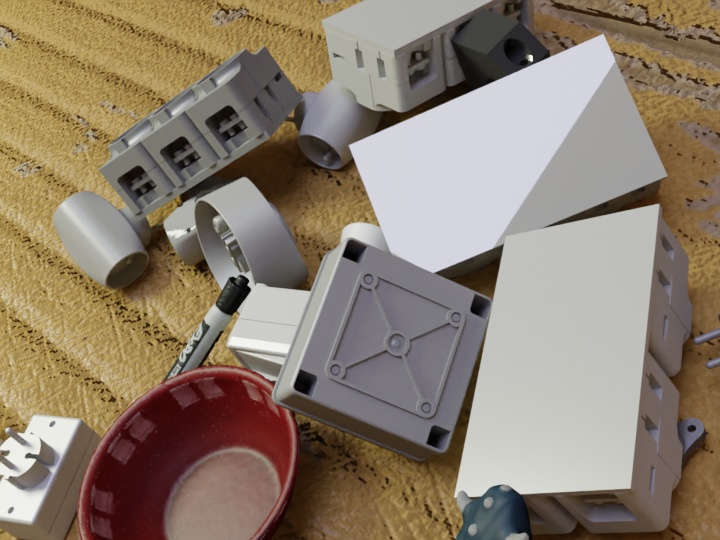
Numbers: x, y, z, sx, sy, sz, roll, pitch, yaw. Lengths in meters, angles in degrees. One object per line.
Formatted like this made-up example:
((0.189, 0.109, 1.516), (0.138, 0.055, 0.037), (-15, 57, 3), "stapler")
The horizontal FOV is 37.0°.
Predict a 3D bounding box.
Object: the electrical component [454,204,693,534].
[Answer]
((0.133, 0.061, 0.642), (0.105, 0.060, 0.186), (-12, 48, 36), "electrical component")

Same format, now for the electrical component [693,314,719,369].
((0.239, 0.035, 0.637), (0.079, 0.044, 0.077), (-23, 47, 9), "electrical component")

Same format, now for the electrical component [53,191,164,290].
((-0.204, -0.031, 0.907), (0.079, 0.043, 0.077), (-27, 64, -39), "electrical component")

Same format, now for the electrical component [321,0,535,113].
((0.058, -0.189, 0.867), (0.150, 0.061, 0.089), (-32, 43, -26), "electrical component")

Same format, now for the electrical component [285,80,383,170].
((-0.029, -0.130, 0.905), (0.079, 0.043, 0.077), (14, 61, 35), "electrical component")

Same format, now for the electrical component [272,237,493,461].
((0.015, 0.051, 0.681), (0.109, 0.056, 0.108), (24, 71, -10), "electrical component")

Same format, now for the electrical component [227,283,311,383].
((-0.046, 0.054, 0.753), (0.096, 0.061, 0.061), (5, 57, 30), "electrical component")

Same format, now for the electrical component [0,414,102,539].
((-0.234, 0.140, 0.767), (0.047, 0.075, 0.083), (1, 54, 27), "electrical component")

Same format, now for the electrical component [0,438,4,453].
((-0.307, 0.136, 0.816), (0.042, 0.063, 0.081), (-9, 51, 18), "electrical component")

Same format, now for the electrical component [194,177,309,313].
((-0.085, -0.018, 0.809), (0.064, 0.099, 0.099), (-33, 46, -10), "electrical component")

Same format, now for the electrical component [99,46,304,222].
((-0.133, -0.116, 0.884), (0.150, 0.061, 0.089), (-28, 18, 28), "electrical component")

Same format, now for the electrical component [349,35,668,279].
((0.102, -0.069, 0.748), (0.186, 0.060, 0.105), (-23, 78, 9), "electrical component")

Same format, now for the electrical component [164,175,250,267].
((-0.121, -0.051, 0.888), (0.077, 0.043, 0.079), (-28, 44, 3), "electrical component")

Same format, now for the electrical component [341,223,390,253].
((0.000, 0.000, 0.785), (0.045, 0.045, 0.055), (2, 56, 28), "electrical component")
